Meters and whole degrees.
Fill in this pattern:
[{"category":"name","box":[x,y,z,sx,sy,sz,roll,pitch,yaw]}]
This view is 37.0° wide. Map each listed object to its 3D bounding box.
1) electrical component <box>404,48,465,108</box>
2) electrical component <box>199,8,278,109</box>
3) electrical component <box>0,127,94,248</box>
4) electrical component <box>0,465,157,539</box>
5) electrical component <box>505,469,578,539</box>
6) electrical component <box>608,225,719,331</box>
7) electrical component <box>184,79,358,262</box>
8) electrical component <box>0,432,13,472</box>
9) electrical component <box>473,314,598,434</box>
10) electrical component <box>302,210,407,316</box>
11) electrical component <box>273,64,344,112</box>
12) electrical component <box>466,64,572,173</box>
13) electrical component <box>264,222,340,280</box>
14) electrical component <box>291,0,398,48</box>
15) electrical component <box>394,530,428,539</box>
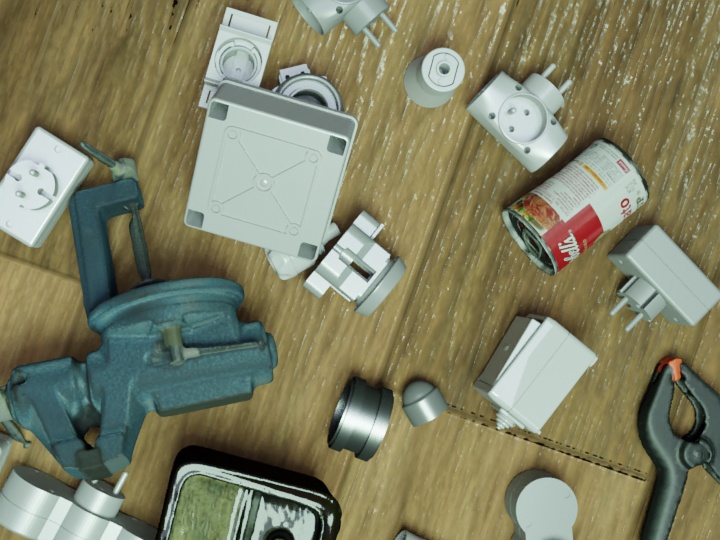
[{"category":"electrical component","box":[0.062,-0.157,0.870,0.044,0.065,0.044,0,91,-6]},{"category":"electrical component","box":[-0.096,-0.160,0.852,0.042,0.064,0.081,17,88,-5]},{"category":"electrical component","box":[-0.251,-0.064,0.828,0.047,0.076,0.083,32,87,-6]},{"category":"electrical component","box":[-0.210,0.187,0.846,0.138,0.052,0.073,28,87,-7]},{"category":"electrical component","box":[0.156,0.238,0.878,0.052,0.074,0.138,-5,91,-7]},{"category":"electrical component","box":[0.242,0.018,0.901,0.076,0.047,0.083,-45,95,-5]},{"category":"electrical component","box":[-0.068,-0.075,0.815,0.109,0.056,0.108,16,117,-2]},{"category":"electrical component","box":[-0.317,0.164,0.829,0.062,0.061,0.096,23,88,-6]},{"category":"electrical component","box":[0.135,0.086,0.881,0.061,0.062,0.096,39,86,-5]},{"category":"electrical component","box":[0.000,0.000,0.868,0.057,0.058,0.078,39,85,-3]},{"category":"electrical component","box":[-0.043,-0.126,0.862,0.058,0.057,0.078,-15,92,-6]},{"category":"electrical component","box":[0.142,-0.135,0.890,0.077,0.044,0.079,43,86,-5]},{"category":"electrical component","box":[-0.045,-0.019,0.874,0.061,0.035,0.035,-30,94,-8]},{"category":"electrical component","box":[-0.002,-0.217,0.873,0.077,0.044,0.079,-41,95,-5]},{"category":"electrical component","box":[0.051,0.266,0.881,0.077,0.044,0.079,30,87,-6]}]
